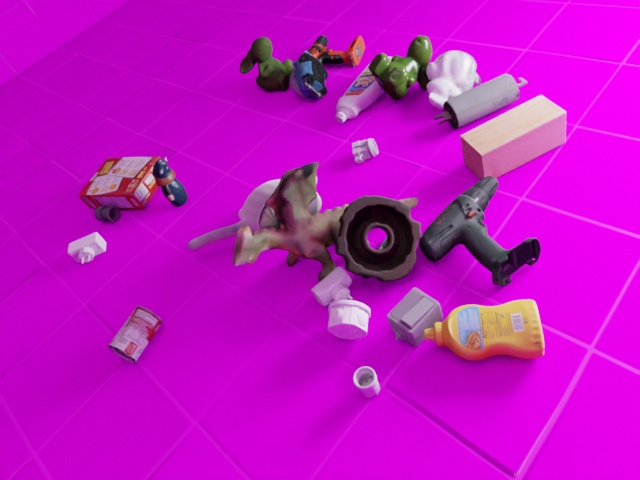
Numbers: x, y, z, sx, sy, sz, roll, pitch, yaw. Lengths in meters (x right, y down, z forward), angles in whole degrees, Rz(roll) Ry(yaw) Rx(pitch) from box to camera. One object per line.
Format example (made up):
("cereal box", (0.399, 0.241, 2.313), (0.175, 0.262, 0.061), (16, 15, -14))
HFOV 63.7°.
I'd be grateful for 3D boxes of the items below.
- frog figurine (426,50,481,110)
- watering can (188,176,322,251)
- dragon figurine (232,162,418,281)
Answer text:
("frog figurine", (0.332, -0.420, 1.348), (0.161, 0.120, 0.139), (-36, 64, -27))
("watering can", (-0.137, -0.055, 1.196), (0.350, 0.102, 0.226), (-36, 24, -15))
("dragon figurine", (0.003, -0.054, 1.068), (0.412, 0.238, 0.124), (-34, 40, -6))
